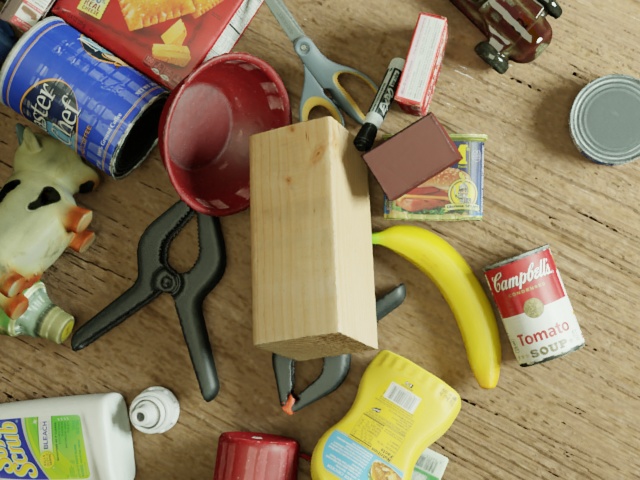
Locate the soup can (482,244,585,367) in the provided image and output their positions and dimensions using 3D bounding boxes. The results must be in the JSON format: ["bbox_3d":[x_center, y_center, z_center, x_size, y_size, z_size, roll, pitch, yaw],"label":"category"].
[{"bbox_3d":[0.204,0.063,1.018,0.068,0.068,0.102,-21,87,8],"label":"soup can"}]

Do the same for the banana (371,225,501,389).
[{"bbox_3d":[0.124,0.052,1.046,0.069,0.037,0.198,-41,85,3],"label":"banana"}]

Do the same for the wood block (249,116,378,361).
[{"bbox_3d":[-0.007,0.001,1.007,0.090,0.090,0.206,-11,71,25],"label":"wood block"}]

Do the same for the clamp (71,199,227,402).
[{"bbox_3d":[-0.162,0.047,1.094,0.164,0.036,0.210,12,89,9],"label":"clamp"}]

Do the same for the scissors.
[{"bbox_3d":[-0.023,-0.172,1.058,0.201,0.016,0.096,39,105,-10],"label":"scissors"}]

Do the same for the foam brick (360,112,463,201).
[{"bbox_3d":[0.086,-0.077,0.989,0.078,0.053,0.051,-31,87,10],"label":"foam brick"}]

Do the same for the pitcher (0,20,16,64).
[{"bbox_3d":[-0.431,-0.156,1.096,0.243,0.145,0.149,-41,96,3],"label":"pitcher"}]

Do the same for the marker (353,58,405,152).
[{"bbox_3d":[0.059,-0.131,1.036,0.020,0.020,0.121,19,55,9],"label":"marker"}]

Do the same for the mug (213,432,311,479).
[{"bbox_3d":[-0.052,0.236,1.054,0.117,0.093,0.081,8,85,-21],"label":"mug"}]

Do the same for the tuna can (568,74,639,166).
[{"bbox_3d":[0.283,-0.114,1.025,0.086,0.033,0.086,0,89,9],"label":"tuna can"}]

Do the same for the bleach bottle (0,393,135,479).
[{"bbox_3d":[-0.323,0.221,1.106,0.251,0.068,0.102,-9,86,11],"label":"bleach bottle"}]

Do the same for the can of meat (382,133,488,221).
[{"bbox_3d":[0.111,-0.061,1.042,0.102,0.057,0.084,1,92,10],"label":"can of meat"}]

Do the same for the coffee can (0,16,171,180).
[{"bbox_3d":[-0.229,-0.139,1.049,0.140,0.102,0.103,34,94,6],"label":"coffee can"}]

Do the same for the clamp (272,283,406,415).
[{"bbox_3d":[-0.005,0.088,1.068,0.120,0.039,0.171,33,87,15],"label":"clamp"}]

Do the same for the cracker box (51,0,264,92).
[{"bbox_3d":[-0.142,-0.270,1.080,0.164,0.072,0.214,35,94,8],"label":"cracker box"}]

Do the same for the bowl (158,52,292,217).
[{"bbox_3d":[-0.104,-0.107,1.049,0.055,0.161,0.162,19,92,42],"label":"bowl"}]

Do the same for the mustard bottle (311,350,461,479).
[{"bbox_3d":[0.047,0.206,1.016,0.096,0.058,0.191,31,74,18],"label":"mustard bottle"}]

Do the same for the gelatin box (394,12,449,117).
[{"bbox_3d":[0.100,-0.169,1.036,0.030,0.073,0.089,16,91,9],"label":"gelatin box"}]

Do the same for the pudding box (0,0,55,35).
[{"bbox_3d":[-0.285,-0.254,1.083,0.039,0.113,0.090,32,95,-16],"label":"pudding box"}]
